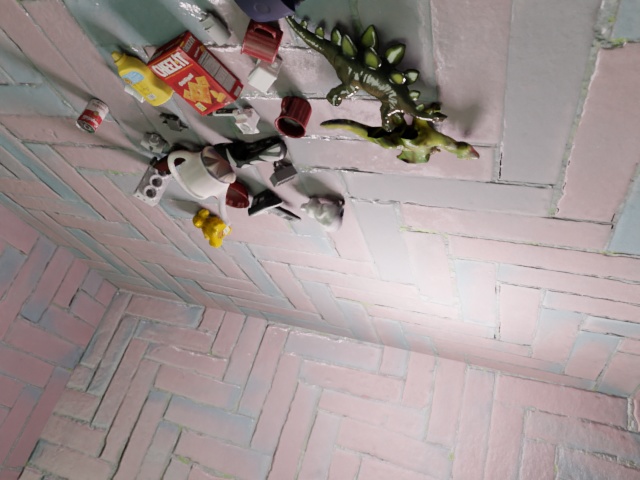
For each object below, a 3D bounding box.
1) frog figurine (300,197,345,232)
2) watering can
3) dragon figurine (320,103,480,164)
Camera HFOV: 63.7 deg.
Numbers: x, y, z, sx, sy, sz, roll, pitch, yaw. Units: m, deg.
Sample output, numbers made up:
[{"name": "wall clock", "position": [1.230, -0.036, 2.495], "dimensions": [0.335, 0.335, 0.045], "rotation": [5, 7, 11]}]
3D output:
[{"name": "frog figurine", "position": [0.006, -0.093, 1.858], "dimensions": [0.159, 0.123, 0.136], "rotation": [6, 173, 0]}, {"name": "watering can", "position": [-0.388, -0.202, 1.853], "dimensions": [0.222, 0.106, 0.343], "rotation": [-24, 121, 36]}, {"name": "dragon figurine", "position": [0.223, -0.261, 1.400], "dimensions": [0.411, 0.124, 0.239], "rotation": [8, 161, 26]}]
